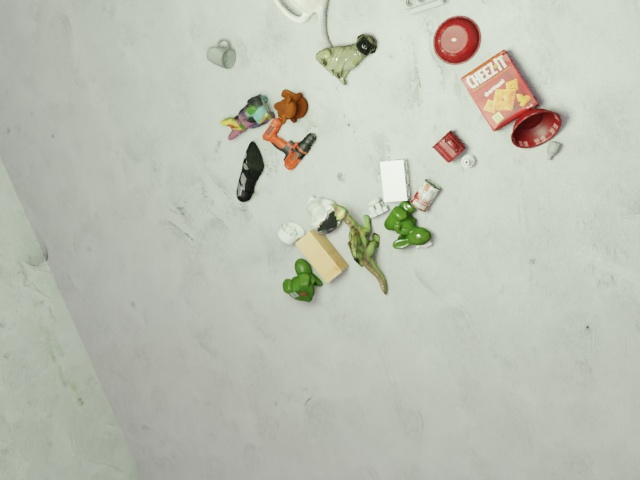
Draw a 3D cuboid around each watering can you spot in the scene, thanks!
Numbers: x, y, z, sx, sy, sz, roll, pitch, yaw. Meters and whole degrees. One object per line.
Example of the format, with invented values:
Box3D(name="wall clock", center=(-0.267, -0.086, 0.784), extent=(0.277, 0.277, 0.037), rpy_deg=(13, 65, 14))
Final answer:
Box3D(name="watering can", center=(-0.027, -0.883, 1.883), extent=(0.347, 0.106, 0.221), rpy_deg=(43, 115, -5))

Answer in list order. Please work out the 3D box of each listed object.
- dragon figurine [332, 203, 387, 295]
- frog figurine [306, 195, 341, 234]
Box3D(name="dragon figurine", center=(0.152, 0.042, 1.928), extent=(0.121, 0.245, 0.411), rpy_deg=(-25, 89, 22))
Box3D(name="frog figurine", center=(0.006, -0.103, 2.048), extent=(0.162, 0.122, 0.136), rpy_deg=(41, 114, 50))
